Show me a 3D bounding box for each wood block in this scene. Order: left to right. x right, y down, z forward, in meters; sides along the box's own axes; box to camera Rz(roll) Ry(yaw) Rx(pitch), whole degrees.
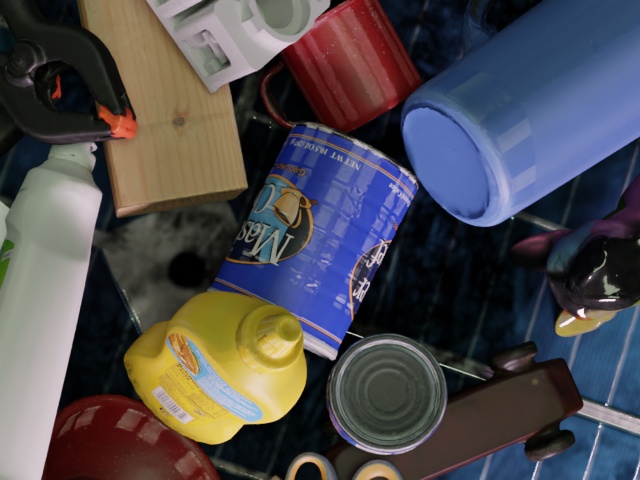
[{"bbox_3d":[-0.118,-0.127,0.755,0.090,0.090,0.206,-10,89,-12],"label":"wood block"}]

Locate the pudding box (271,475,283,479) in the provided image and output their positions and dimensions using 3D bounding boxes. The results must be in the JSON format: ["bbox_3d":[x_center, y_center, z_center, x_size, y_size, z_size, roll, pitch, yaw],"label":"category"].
[{"bbox_3d":[-0.036,0.245,0.778,0.090,0.039,0.113,44,82,-4],"label":"pudding box"}]

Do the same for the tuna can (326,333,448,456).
[{"bbox_3d":[0.047,0.110,0.760,0.086,0.034,0.086,0,77,-1],"label":"tuna can"}]

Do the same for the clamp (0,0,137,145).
[{"bbox_3d":[-0.188,-0.125,0.699,0.171,0.039,0.120,23,99,12],"label":"clamp"}]

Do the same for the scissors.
[{"bbox_3d":[0.031,0.243,0.751,0.096,0.016,0.202,-17,84,-3],"label":"scissors"}]

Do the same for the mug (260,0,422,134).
[{"bbox_3d":[0.012,-0.122,0.784,0.117,0.093,0.081,-29,98,12],"label":"mug"}]

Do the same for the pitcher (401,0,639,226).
[{"bbox_3d":[0.172,-0.121,0.769,0.242,0.149,0.145,-33,117,-21],"label":"pitcher"}]

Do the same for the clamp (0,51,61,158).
[{"bbox_3d":[-0.283,-0.076,0.741,0.209,0.036,0.164,-10,76,-14],"label":"clamp"}]

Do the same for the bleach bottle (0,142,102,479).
[{"bbox_3d":[-0.187,0.048,0.680,0.068,0.103,0.251,23,70,-28],"label":"bleach bottle"}]

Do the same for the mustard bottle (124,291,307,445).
[{"bbox_3d":[-0.061,0.080,0.702,0.096,0.192,0.058,47,58,-6],"label":"mustard bottle"}]

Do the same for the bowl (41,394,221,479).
[{"bbox_3d":[-0.136,0.188,0.726,0.055,0.162,0.162,-40,96,27],"label":"bowl"}]

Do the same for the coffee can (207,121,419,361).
[{"bbox_3d":[-0.005,0.001,0.762,0.102,0.103,0.140,28,82,-8],"label":"coffee can"}]
